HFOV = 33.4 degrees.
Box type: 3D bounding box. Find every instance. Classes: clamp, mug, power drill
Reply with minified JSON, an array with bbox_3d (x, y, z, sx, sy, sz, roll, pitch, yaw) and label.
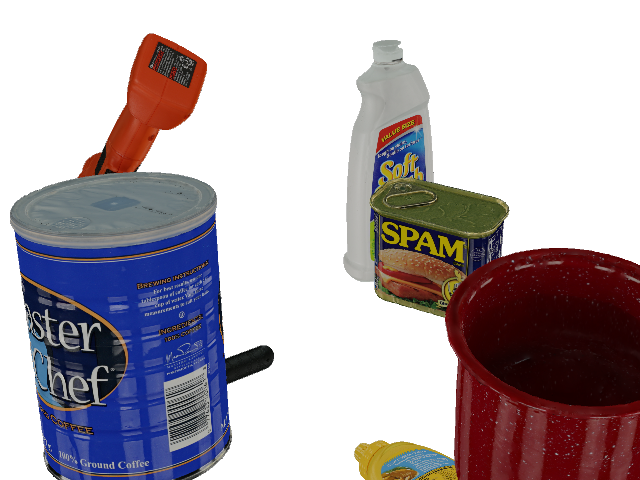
[{"bbox_3d":[-0.131,0.149,1.119,0.120,0.039,0.171,-10,19,36],"label":"clamp"},{"bbox_3d":[0.105,0.064,0.406,0.117,0.081,0.093,7,37,13],"label":"mug"},{"bbox_3d":[-0.162,-0.060,0.858,0.057,0.188,0.184,26,32,-17],"label":"power drill"}]

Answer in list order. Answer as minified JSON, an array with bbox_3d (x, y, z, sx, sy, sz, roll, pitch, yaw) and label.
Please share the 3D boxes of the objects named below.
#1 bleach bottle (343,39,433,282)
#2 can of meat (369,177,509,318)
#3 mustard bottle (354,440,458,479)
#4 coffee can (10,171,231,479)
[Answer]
[{"bbox_3d":[0.069,-0.086,1.139,0.102,0.251,0.068,-10,23,-13],"label":"bleach bottle"},{"bbox_3d":[0.089,0.008,0.817,0.102,0.084,0.057,16,36,26],"label":"can of meat"},{"bbox_3d":[0.098,0.230,0.970,0.096,0.058,0.192,-14,24,-36],"label":"mustard bottle"},{"bbox_3d":[-0.101,0.045,0.559,0.103,0.140,0.103,-2,20,0],"label":"coffee can"}]
